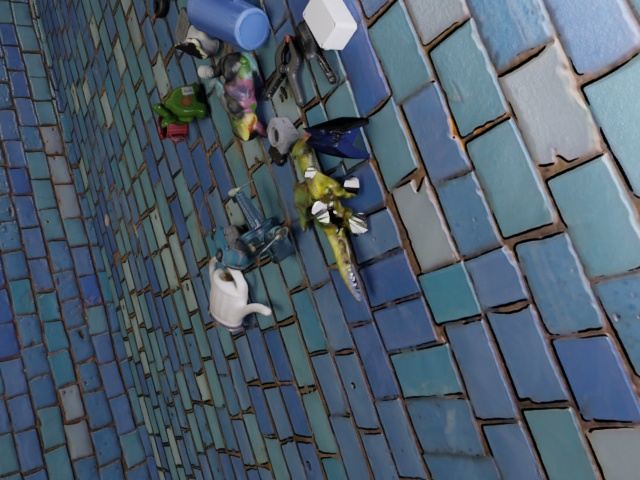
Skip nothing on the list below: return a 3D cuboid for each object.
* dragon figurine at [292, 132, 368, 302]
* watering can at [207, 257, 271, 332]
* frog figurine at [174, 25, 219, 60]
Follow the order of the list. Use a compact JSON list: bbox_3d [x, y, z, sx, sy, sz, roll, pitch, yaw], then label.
[{"bbox_3d":[0.004,-0.063,1.244,0.243,0.123,0.409,-177,76,-70],"label":"dragon figurine"},{"bbox_3d":[-0.269,0.196,1.628,0.353,0.104,0.220,41,130,40],"label":"watering can"},{"bbox_3d":[-0.352,-0.636,1.565,0.137,0.122,0.161,-7,58,61],"label":"frog figurine"}]
